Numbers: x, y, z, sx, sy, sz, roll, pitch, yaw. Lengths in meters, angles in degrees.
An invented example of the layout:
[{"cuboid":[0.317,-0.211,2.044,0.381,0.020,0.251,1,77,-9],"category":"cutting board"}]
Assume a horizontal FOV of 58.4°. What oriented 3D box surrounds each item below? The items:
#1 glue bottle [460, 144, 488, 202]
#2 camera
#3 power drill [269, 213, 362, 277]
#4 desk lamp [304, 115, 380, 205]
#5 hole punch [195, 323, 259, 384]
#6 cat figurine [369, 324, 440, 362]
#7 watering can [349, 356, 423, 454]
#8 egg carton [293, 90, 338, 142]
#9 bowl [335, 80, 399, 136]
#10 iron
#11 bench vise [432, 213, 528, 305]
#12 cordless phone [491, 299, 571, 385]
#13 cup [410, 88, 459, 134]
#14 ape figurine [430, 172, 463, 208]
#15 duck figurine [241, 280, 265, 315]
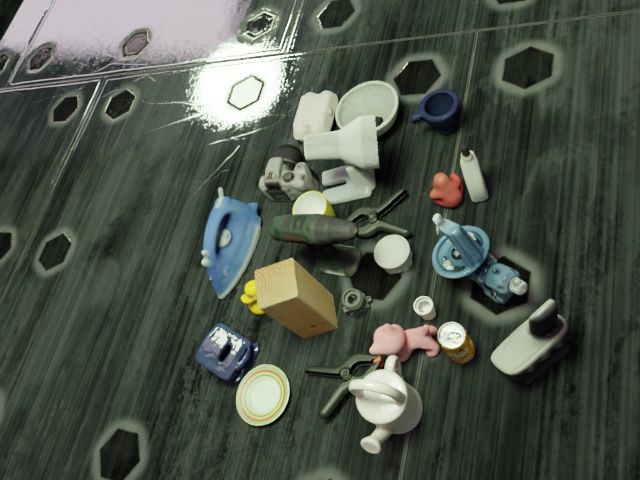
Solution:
[{"cuboid":[0.319,-0.151,1.208,0.037,0.174,0.078,-15,59,18],"category":"glue bottle"},{"cuboid":[-0.079,-0.180,1.460,0.142,0.101,0.137,-1,64,25],"category":"camera"},{"cuboid":[0.011,0.004,1.252,0.228,0.209,0.076,8,68,29],"category":"power drill"},{"cuboid":[0.063,-0.184,1.324,0.202,0.214,0.118,-13,59,19],"category":"desk lamp"},{"cuboid":[-0.209,0.255,1.298,0.100,0.091,0.109,24,77,33],"category":"hole punch"},{"cuboid":[0.163,0.195,1.134,0.127,0.118,0.067,-18,58,17],"category":"cat figurine"},{"cuboid":[0.118,0.299,1.053,0.100,0.195,0.173,-17,58,17],"category":"watering can"},{"cuboid":[-0.010,-0.328,1.525,0.107,0.070,0.150,2,65,27],"category":"egg carton"},{"cuboid":[0.128,-0.315,1.448,0.167,0.075,0.167,-11,60,20],"category":"bowl"},{"cuboid":[-0.242,0.003,1.416,0.118,0.142,0.258,1,65,26],"category":"iron"},{"cuboid":[0.300,0.023,1.096,0.206,0.220,0.121,13,71,31],"category":"bench vise"},{"cuboid":[0.365,0.170,1.007,0.147,0.186,0.094,-45,54,-2],"category":"cordless phone"},{"cuboid":[0.277,-0.287,1.349,0.117,0.095,0.091,-23,56,13],"category":"cup"},{"cuboid":[0.276,-0.117,1.261,0.077,0.092,0.076,-24,56,12],"category":"ape figurine"},{"cuboid":[-0.138,0.120,1.338,0.104,0.086,0.077,-39,54,3],"category":"duck figurine"}]
